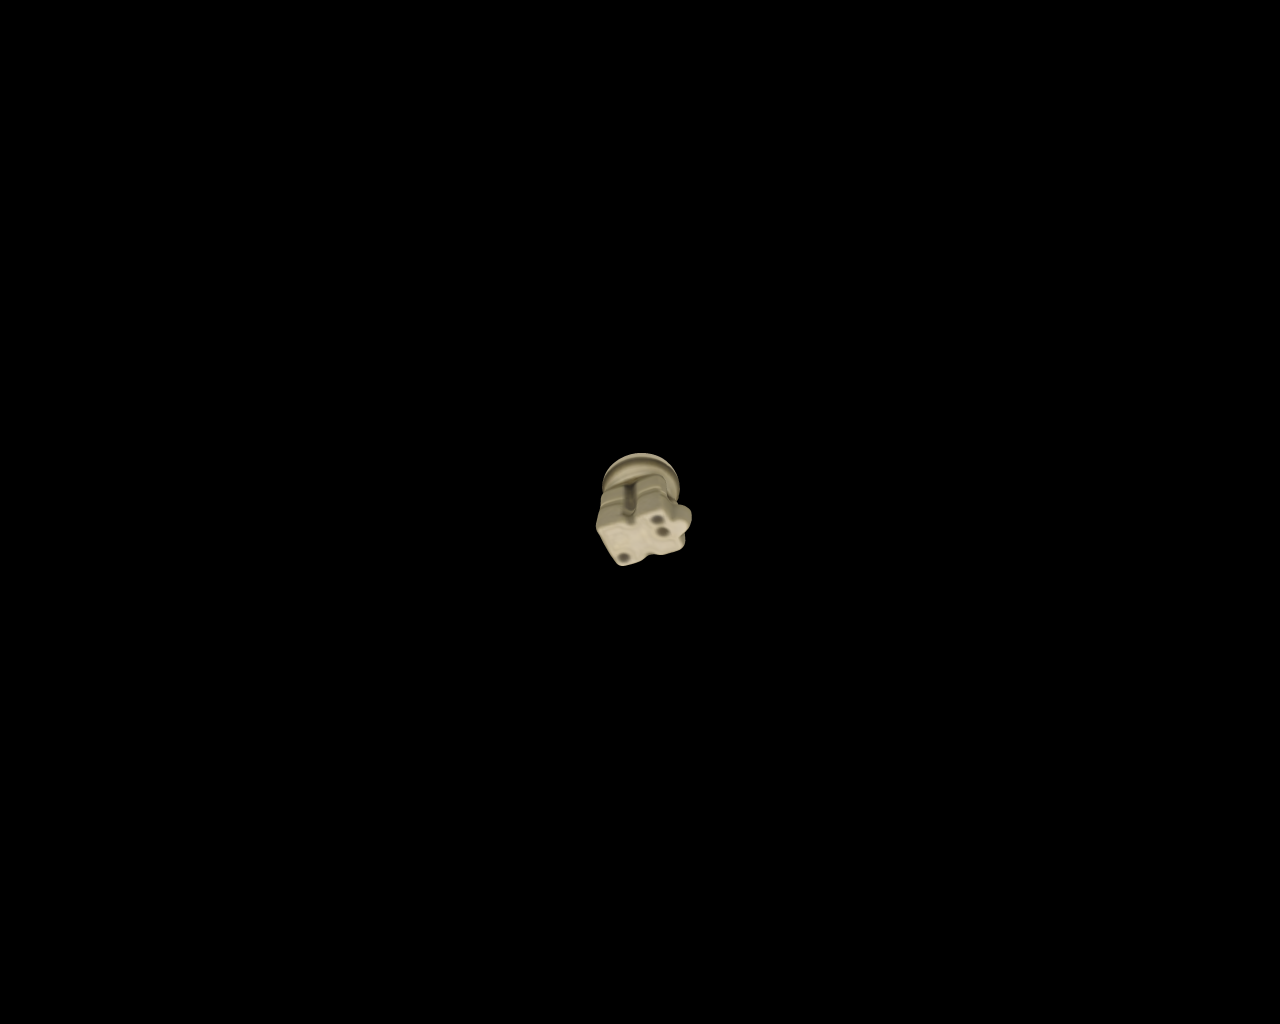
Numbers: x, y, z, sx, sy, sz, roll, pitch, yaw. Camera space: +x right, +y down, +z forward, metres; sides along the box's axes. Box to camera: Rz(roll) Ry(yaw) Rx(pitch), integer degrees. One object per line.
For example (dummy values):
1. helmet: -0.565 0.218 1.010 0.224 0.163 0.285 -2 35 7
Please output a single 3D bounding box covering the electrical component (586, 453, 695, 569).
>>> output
1. electrical component: 0.001 -0.003 0.650 0.066 0.048 0.055 -17 39 14
